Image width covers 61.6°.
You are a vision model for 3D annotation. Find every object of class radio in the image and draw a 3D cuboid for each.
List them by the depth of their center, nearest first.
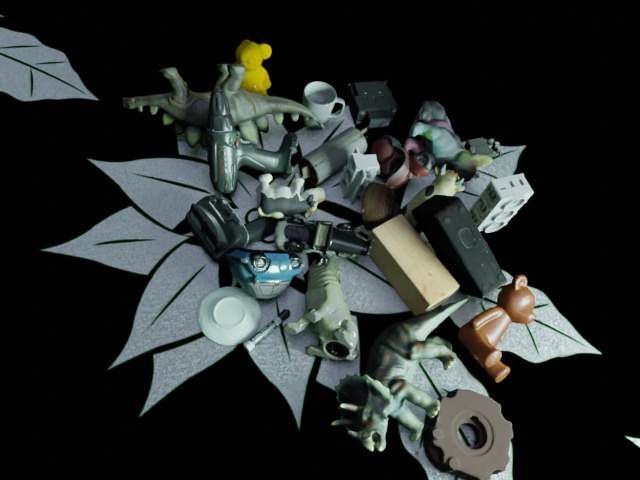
[{"bbox_3d":[0.302,0.014,1.163,0.073,0.131,0.229,-35,100,-8],"label":"radio"}]

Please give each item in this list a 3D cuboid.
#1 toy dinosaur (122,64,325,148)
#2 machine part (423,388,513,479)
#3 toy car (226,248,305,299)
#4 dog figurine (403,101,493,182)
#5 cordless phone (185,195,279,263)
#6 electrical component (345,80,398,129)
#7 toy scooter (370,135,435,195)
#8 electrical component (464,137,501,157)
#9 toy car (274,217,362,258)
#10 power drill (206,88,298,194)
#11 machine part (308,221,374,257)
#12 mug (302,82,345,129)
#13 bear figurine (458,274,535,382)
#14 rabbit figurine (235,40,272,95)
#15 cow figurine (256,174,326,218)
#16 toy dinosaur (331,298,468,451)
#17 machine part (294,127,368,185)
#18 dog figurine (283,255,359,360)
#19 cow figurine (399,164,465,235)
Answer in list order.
[{"bbox_3d":[-0.219,-0.312,1.263,0.472,0.198,0.105,-5,22,-9],"label":"toy dinosaur"},{"bbox_3d":[0.292,0.381,1.054,0.179,0.056,0.179,5,60,-9],"label":"machine part"},{"bbox_3d":[-0.117,0.071,1.125,0.161,0.109,0.102,4,95,-34],"label":"toy car"},{"bbox_3d":[0.333,-0.243,1.378,0.219,0.108,0.191,27,58,0],"label":"dog figurine"},{"bbox_3d":[-0.189,-0.045,1.197,0.184,0.088,0.147,-26,68,-34],"label":"cordless phone"},{"bbox_3d":[0.140,-0.358,1.430,0.115,0.058,0.134,-11,64,-14],"label":"electrical component"},{"bbox_3d":[0.178,-0.176,1.315,0.184,0.075,0.135,34,86,39],"label":"toy scooter"},{"bbox_3d":[0.431,-0.240,1.425,0.102,0.045,0.078,-8,65,-14],"label":"electrical component"},{"bbox_3d":[-0.002,-0.004,1.210,0.202,0.056,0.073,6,67,-11],"label":"toy car"},{"bbox_3d":[-0.157,-0.218,1.227,0.207,0.231,0.086,-1,19,-30],"label":"power drill"},{"bbox_3d":[0.046,0.004,1.167,0.139,0.039,0.084,11,59,-6],"label":"machine part"},{"bbox_3d":[0.003,-0.335,1.363,0.110,0.107,0.081,2,61,-13],"label":"mug"},{"bbox_3d":[0.392,0.179,1.126,0.196,0.120,0.132,-36,44,-1],"label":"bear figurine"},{"bbox_3d":[-0.170,-0.429,1.346,0.122,0.173,0.162,14,64,2],"label":"rabbit figurine"},{"bbox_3d":[-0.063,-0.089,1.231,0.167,0.068,0.098,6,58,-19],"label":"cow figurine"},{"bbox_3d":[0.157,0.248,1.074,0.192,0.131,0.405,26,54,4],"label":"toy dinosaur"},{"bbox_3d":[0.032,-0.205,1.315,0.243,0.079,0.079,-37,74,-25],"label":"machine part"},{"bbox_3d":[0.031,0.139,1.124,0.172,0.121,0.190,50,40,-20],"label":"dog figurine"},{"bbox_3d":[0.262,-0.096,1.269,0.085,0.127,0.195,43,65,10],"label":"cow figurine"}]
